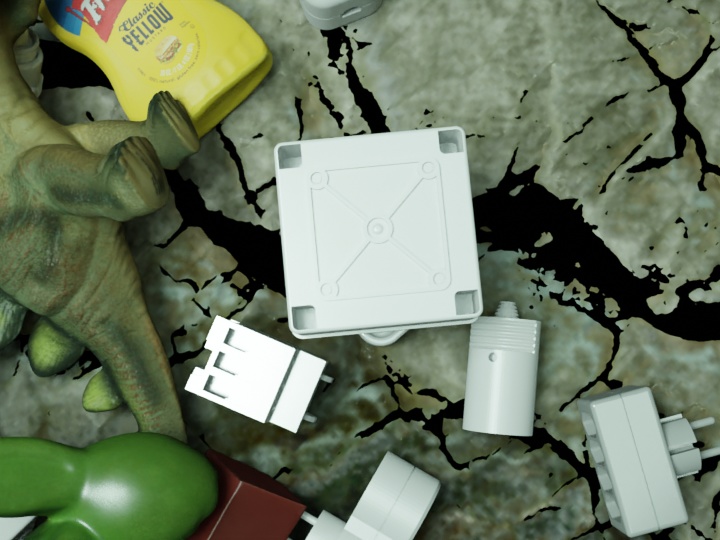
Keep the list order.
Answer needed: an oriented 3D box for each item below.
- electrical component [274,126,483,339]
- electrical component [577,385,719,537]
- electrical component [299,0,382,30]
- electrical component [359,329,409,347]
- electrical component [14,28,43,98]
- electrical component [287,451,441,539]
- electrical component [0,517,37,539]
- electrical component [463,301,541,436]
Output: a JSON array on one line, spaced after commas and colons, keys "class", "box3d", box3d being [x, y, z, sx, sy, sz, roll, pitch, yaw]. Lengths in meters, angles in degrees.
[{"class": "electrical component", "box3d": [0.010, -0.020, 0.608, 0.109, 0.056, 0.108, -5, 85, 0]}, {"class": "electrical component", "box3d": [0.184, 0.111, 0.660, 0.076, 0.047, 0.083, -15, 85, -1]}, {"class": "electrical component", "box3d": [-0.023, -0.209, 0.684, 0.054, 0.059, 0.095, -22, 85, -1]}, {"class": "electrical component", "box3d": [0.000, 0.000, 0.666, 0.054, 0.059, 0.095, -41, 86, -3]}, {"class": "electrical component", "box3d": [-0.221, -0.138, 0.676, 0.048, 0.048, 0.062, 29, 129, 3]}, {"class": "electrical component", "box3d": [-0.016, 0.171, 0.655, 0.074, 0.052, 0.138, 29, 86, 6]}, {"class": "electrical component", "box3d": [-0.251, 0.146, 0.643, 0.100, 0.048, 0.099, 40, 47, 4]}, {"class": "electrical component", "box3d": [0.089, 0.060, 0.668, 0.043, 0.043, 0.081, 5, 85, 1]}]
